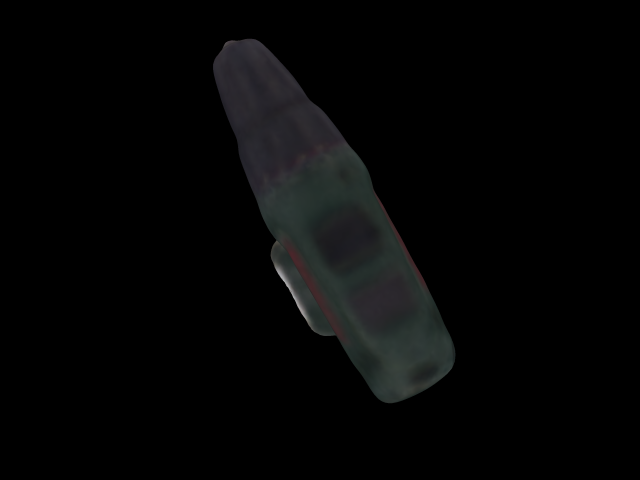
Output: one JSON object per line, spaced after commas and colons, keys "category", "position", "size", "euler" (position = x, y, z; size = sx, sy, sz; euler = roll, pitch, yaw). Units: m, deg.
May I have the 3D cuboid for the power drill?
{"category": "power drill", "position": [0.004, 0.001, 0.400], "size": [0.075, 0.208, 0.229], "euler": [-31, 78, -7]}
